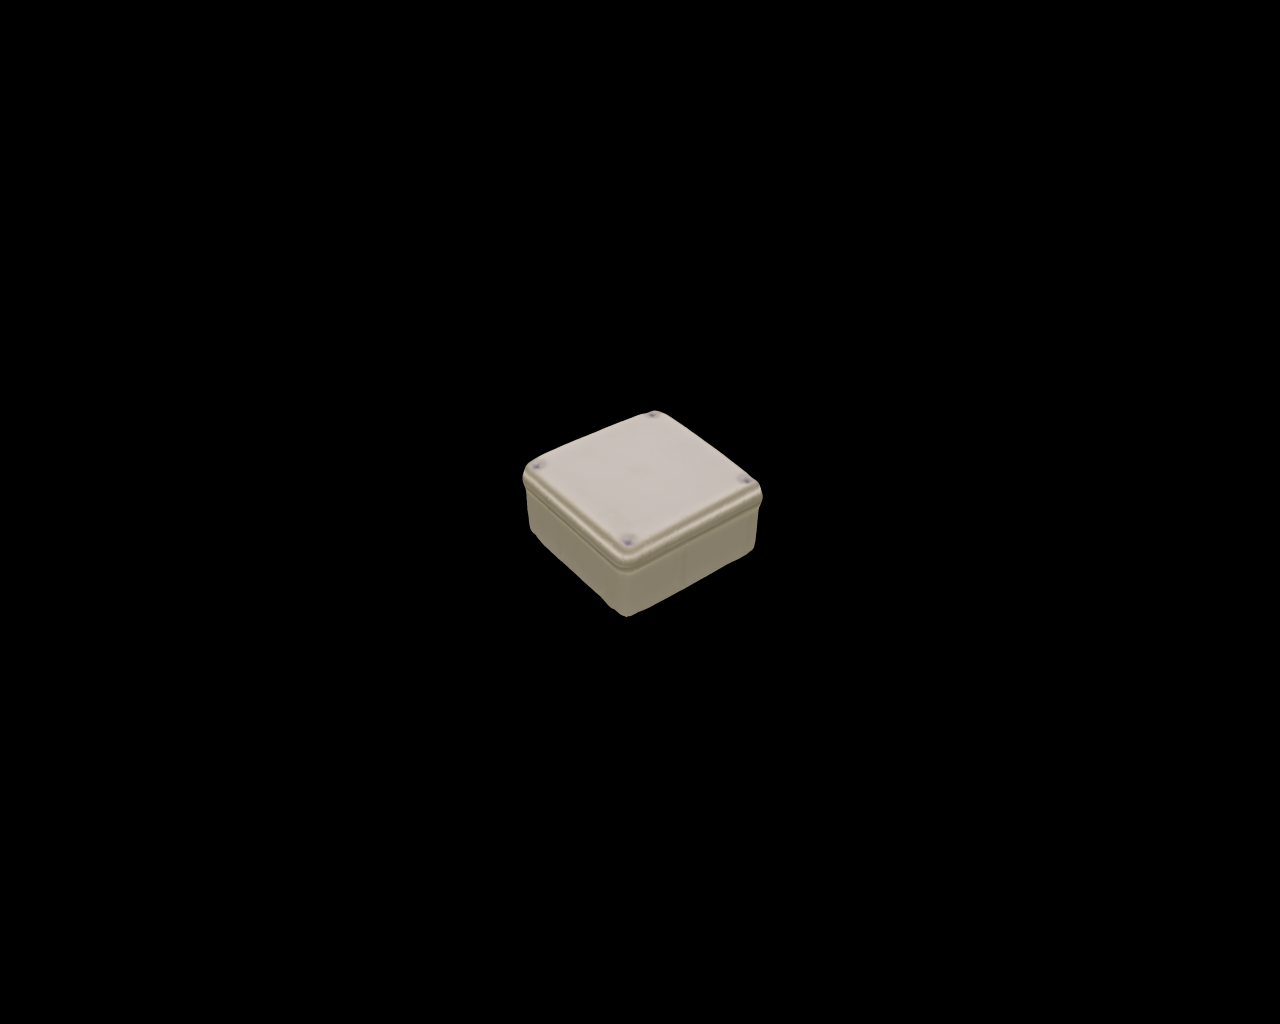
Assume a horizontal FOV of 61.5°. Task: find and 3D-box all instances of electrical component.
[{"bbox_3d":[0.001,-0.003,0.650,0.109,0.056,0.109,-26,46,-28],"label":"electrical component"}]
